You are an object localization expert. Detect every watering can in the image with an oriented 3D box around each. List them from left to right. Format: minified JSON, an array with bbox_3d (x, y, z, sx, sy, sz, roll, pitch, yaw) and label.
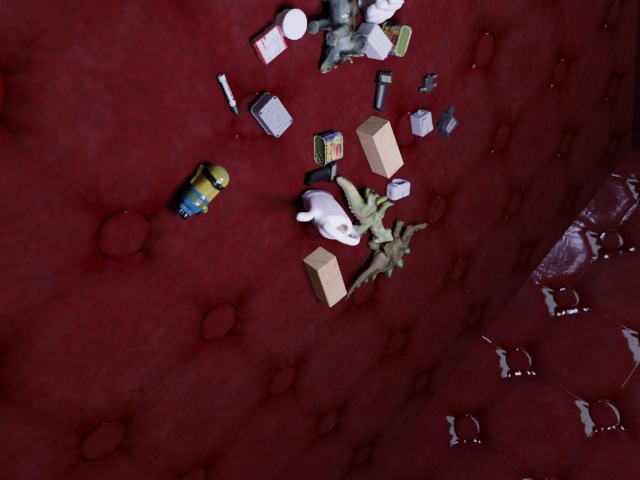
[{"bbox_3d":[0.005,-0.086,1.703,0.344,0.103,0.229,24,23,-47],"label":"watering can"}]

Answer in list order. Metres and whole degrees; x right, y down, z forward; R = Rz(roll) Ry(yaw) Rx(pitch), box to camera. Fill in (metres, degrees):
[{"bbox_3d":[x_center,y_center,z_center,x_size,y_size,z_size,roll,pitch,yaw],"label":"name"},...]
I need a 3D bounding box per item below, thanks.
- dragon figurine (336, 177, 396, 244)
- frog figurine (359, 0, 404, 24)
[{"bbox_3d":[0.148,-0.083,1.937,0.407,0.240,0.124,20,17,-39],"label":"dragon figurine"},{"bbox_3d":[0.203,-0.722,1.576,0.161,0.139,0.120,33,-42,42],"label":"frog figurine"}]
